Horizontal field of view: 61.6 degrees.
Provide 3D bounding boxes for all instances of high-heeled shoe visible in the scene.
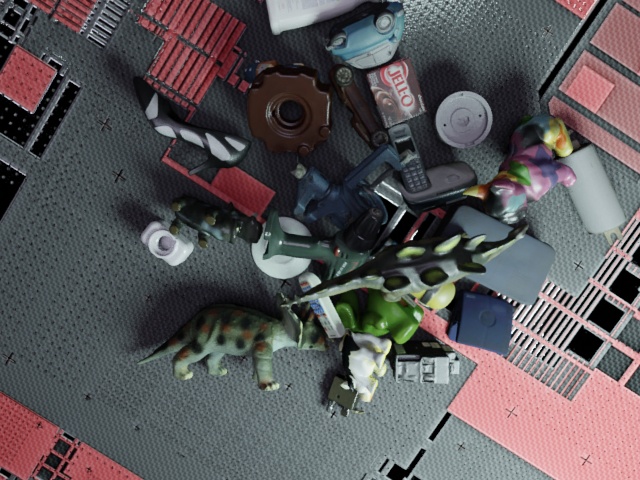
[{"bbox_3d":[-0.252,-0.242,1.062,0.145,0.086,0.248,-32,99,1],"label":"high-heeled shoe"}]

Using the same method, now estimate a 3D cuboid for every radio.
[{"bbox_3d":[0.341,0.026,1.078,0.230,0.073,0.131,25,95,-3],"label":"radio"}]

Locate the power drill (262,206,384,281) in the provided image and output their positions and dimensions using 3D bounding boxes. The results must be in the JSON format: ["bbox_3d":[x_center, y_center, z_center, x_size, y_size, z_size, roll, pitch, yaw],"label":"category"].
[{"bbox_3d":[-0.002,-0.003,1.021,0.207,0.231,0.086,8,52,-5],"label":"power drill"}]

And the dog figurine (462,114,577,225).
[{"bbox_3d":[0.363,-0.132,0.995,0.219,0.108,0.191,-14,93,-30],"label":"dog figurine"}]

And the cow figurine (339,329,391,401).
[{"bbox_3d":[0.076,0.247,1.043,0.098,0.068,0.167,21,131,15],"label":"cow figurine"}]

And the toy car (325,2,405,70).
[{"bbox_3d":[0.095,-0.382,1.030,0.162,0.109,0.102,-24,119,11],"label":"toy car"}]

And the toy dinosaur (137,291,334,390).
[{"bbox_3d":[-0.177,0.191,1.088,0.405,0.131,0.192,5,84,5],"label":"toy dinosaur"}]

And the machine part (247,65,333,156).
[{"bbox_3d":[-0.057,-0.247,1.034,0.179,0.056,0.179,3,122,4],"label":"machine part"}]

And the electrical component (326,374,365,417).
[{"bbox_3d":[0.061,0.323,1.129,0.078,0.045,0.102,15,94,28],"label":"electrical component"}]

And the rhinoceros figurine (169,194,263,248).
[{"bbox_3d":[-0.208,-0.035,1.070,0.190,0.112,0.073,17,113,11],"label":"rhinoceros figurine"}]

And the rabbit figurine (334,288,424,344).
[{"bbox_3d":[0.099,0.169,1.078,0.159,0.121,0.170,41,110,1],"label":"rabbit figurine"}]

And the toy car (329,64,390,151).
[{"bbox_3d":[0.078,-0.248,1.048,0.053,0.089,0.202,-30,95,2],"label":"toy car"}]

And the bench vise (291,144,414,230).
[{"bbox_3d":[0.068,-0.107,1.031,0.223,0.129,0.240,45,119,-11],"label":"bench vise"}]

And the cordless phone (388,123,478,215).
[{"bbox_3d":[0.217,-0.154,1.064,0.147,0.088,0.184,-17,79,3],"label":"cordless phone"}]

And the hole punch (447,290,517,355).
[{"bbox_3d":[0.327,0.166,1.085,0.142,0.092,0.115,14,92,3],"label":"hole punch"}]

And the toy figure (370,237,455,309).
[{"bbox_3d":[0.187,0.069,1.076,0.180,0.089,0.082,41,102,-5],"label":"toy figure"}]

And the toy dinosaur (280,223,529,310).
[{"bbox_3d":[0.158,0.046,0.933,0.472,0.198,0.105,-18,84,-6],"label":"toy dinosaur"}]

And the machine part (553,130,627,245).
[{"bbox_3d":[0.531,-0.101,1.057,0.079,0.079,0.243,-28,95,4],"label":"machine part"}]

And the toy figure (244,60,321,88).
[{"bbox_3d":[-0.077,-0.322,1.061,0.155,0.057,0.064,11,64,2],"label":"toy figure"}]

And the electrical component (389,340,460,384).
[{"bbox_3d":[0.209,0.243,1.080,0.134,0.115,0.058,0,98,3],"label":"electrical component"}]
